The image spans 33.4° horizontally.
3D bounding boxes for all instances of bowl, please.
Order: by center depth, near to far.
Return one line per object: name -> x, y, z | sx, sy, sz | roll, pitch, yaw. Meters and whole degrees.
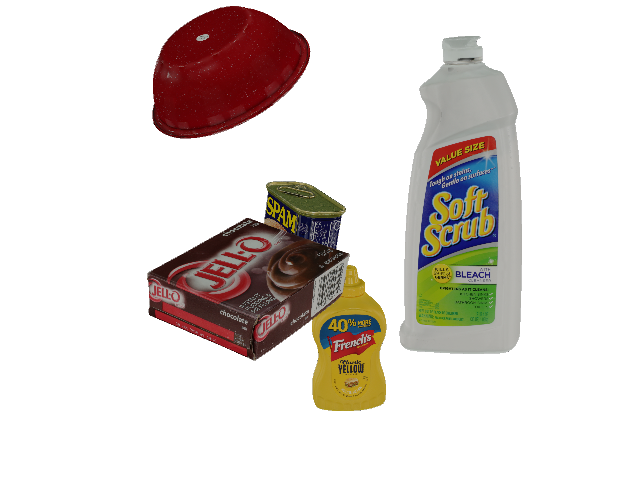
bowl -> -0.094, -0.165, 0.973 | 0.162, 0.055, 0.162 | -18, 38, 15

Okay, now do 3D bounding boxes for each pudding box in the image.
pudding box -> -0.047, 0.029, 0.721 | 0.090, 0.039, 0.113 | 20, 29, 27

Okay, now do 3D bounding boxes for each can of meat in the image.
can of meat -> -0.022, -0.007, 1.126 | 0.057, 0.084, 0.102 | -2, 22, -29

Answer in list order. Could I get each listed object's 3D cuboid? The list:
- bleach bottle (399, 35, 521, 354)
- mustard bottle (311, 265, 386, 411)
bleach bottle -> 0.110, -0.037, 0.862 | 0.103, 0.251, 0.068 | 0, 15, 17
mustard bottle -> 0.037, 0.124, 1.382 | 0.096, 0.192, 0.058 | -2, 18, -4
